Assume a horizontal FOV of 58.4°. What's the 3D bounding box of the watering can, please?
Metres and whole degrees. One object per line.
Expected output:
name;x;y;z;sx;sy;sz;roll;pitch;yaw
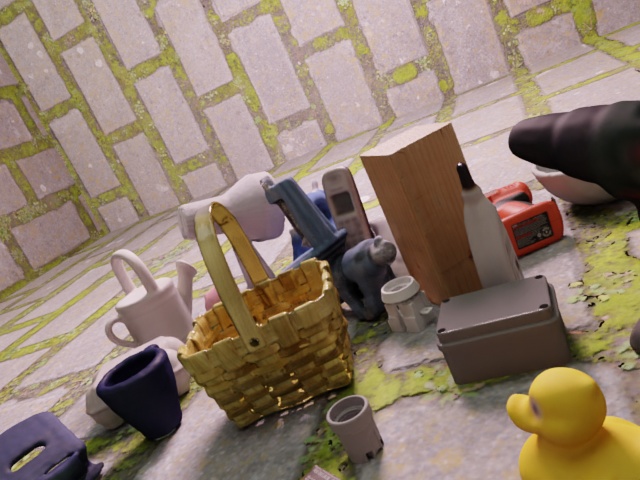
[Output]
watering can;-0.278;0.098;0.945;0.100;0.194;0.173;-16;17;29

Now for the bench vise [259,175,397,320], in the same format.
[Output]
bench vise;0.012;-0.002;0.784;0.206;0.220;0.122;-16;18;30

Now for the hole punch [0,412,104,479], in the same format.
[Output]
hole punch;-0.327;0.262;0.662;0.100;0.091;0.109;-8;23;47

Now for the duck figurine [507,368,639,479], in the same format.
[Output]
duck figurine;0.171;0.123;0.370;0.104;0.086;0.078;-11;20;41

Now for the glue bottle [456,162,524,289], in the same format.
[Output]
glue bottle;0.181;-0.005;0.619;0.037;0.173;0.078;-17;17;27

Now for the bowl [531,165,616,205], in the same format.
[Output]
bowl;0.387;-0.095;0.796;0.167;0.075;0.167;-23;15;7

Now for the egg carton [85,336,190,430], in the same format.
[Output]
egg carton;-0.253;0.197;0.809;0.150;0.069;0.107;-26;15;-6

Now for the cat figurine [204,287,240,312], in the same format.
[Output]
cat figurine;-0.125;0.106;0.828;0.067;0.118;0.127;-28;16;-14

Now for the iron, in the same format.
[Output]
iron;-0.009;-0.010;0.996;0.118;0.141;0.258;-19;16;20

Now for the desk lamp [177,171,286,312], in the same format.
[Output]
desk lamp;-0.140;0.010;0.991;0.204;0.214;0.117;-31;17;-24

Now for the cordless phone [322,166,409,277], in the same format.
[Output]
cordless phone;0.082;-0.027;0.825;0.147;0.185;0.094;-16;18;29

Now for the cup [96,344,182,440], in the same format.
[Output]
cup;-0.211;0.191;0.716;0.091;0.095;0.118;-22;15;10

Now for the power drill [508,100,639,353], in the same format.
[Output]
power drill;0.267;-0.012;0.441;0.076;0.209;0.228;-33;17;-29
